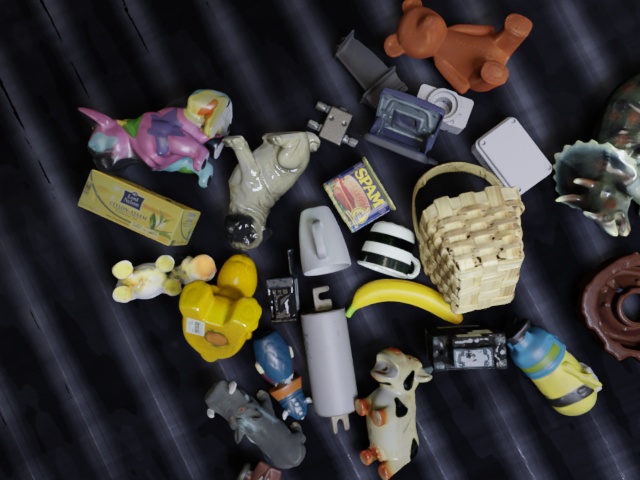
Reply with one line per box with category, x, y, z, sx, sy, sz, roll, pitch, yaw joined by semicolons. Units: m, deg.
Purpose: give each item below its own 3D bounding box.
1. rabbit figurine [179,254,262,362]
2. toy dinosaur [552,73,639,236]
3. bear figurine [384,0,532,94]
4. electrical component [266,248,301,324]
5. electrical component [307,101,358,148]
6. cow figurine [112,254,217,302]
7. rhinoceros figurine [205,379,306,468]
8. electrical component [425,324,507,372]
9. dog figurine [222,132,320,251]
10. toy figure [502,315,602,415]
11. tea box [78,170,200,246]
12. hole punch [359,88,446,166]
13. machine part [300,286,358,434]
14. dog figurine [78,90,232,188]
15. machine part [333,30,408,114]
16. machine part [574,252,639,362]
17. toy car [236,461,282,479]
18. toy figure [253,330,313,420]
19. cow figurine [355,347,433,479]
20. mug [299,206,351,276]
rabbit figurine;-0.142;0.104;0.877;0.122;0.173;0.162;7;134;5
toy dinosaur;0.503;-0.178;0.841;0.192;0.131;0.404;27;83;-2
bear figurine;0.210;-0.320;0.858;0.196;0.132;0.120;29;88;-2
electrical component;-0.061;0.076;0.899;0.048;0.075;0.119;-7;94;4
electrical component;0.028;-0.196;0.921;0.094;0.021;0.063;26;91;4
cow figurine;-0.262;0.064;0.914;0.167;0.098;0.068;-8;83;-15
rhinoceros figurine;-0.108;0.303;0.884;0.190;0.112;0.073;43;95;-5
electrical component;0.228;0.170;0.849;0.115;0.134;0.058;-5;89;6
dog figurine;-0.080;-0.082;0.901;0.172;0.121;0.190;-4;104;7
toy figure;0.367;0.203;0.867;0.180;0.082;0.089;40;112;-4
tea box;-0.301;-0.053;0.906;0.170;0.098;0.068;23;92;2
hole punch;0.136;-0.179;0.864;0.142;0.116;0.092;20;97;7
machine part;0.015;0.198;0.891;0.079;0.079;0.243;-8;90;4
dog figurine;-0.272;-0.183;0.881;0.219;0.108;0.191;18;78;-3
machine part;0.078;-0.285;0.910;0.084;0.039;0.139;-39;89;8
machine part;0.507;0.107;0.869;0.179;0.056;0.179;0;89;5
toy car;-0.115;0.454;0.891;0.089;0.053;0.202;25;111;8
toy figure;-0.063;0.229;0.908;0.064;0.058;0.154;-23;93;10
cow figurine;0.124;0.269;0.872;0.127;0.086;0.194;-14;104;-35
mug;-0.002;-0.003;0.884;0.081;0.109;0.107;-15;75;8
